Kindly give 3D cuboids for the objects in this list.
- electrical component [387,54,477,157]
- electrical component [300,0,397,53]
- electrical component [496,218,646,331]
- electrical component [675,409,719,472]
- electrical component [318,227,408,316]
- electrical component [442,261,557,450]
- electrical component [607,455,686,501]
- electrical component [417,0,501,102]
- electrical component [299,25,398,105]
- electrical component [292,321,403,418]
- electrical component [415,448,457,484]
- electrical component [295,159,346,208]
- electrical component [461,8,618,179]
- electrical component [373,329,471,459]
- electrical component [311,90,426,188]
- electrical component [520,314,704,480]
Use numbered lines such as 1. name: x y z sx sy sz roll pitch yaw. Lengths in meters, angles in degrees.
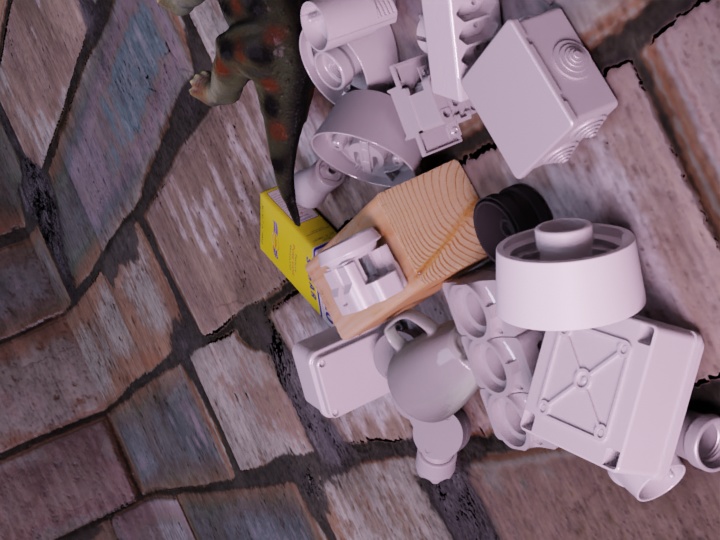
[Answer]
1. electrical component: 0.062 -0.141 0.897 0.064 0.042 0.081 -10 103 60
2. electrical component: -0.005 -0.218 0.914 0.043 0.081 0.043 44 147 38
3. electrical component: 0.149 -0.003 0.775 0.108 0.108 0.060 19 122 57
4. electrical component: 0.242 0.120 0.776 0.046 0.040 0.040 18 127 64
5. electrical component: 0.000 0.000 0.906 0.057 0.058 0.078 63 155 -4
6. electrical component: 0.134 0.071 0.915 0.089 0.062 0.150 -5 107 63
7. electrical component: 0.213 0.145 0.844 0.077 0.043 0.079 58 169 37
8. electrical component: 0.070 -0.183 0.839 0.076 0.047 0.083 31 138 51
9. electrical component: -0.007 -0.198 0.985 0.099 0.064 0.099 38 151 25
10. electrical component: -0.006 0.100 1.149 0.057 0.113 0.078 23 131 59
11. electrical component: 0.082 0.193 1.140 0.043 0.043 0.062 46 147 36
12. electrical component: -0.043 -0.096 1.140 0.065 0.044 0.044 -30 85 60
13. electrical component: 0.128 -0.127 0.772 0.099 0.048 0.099 61 154 10
14. electrical component: 0.058 0.126 1.080 0.138 0.052 0.074 62 -163 8
15. electrical component: 0.010 -0.112 0.959 0.099 0.064 0.099 19 151 11
16. electrical component: 0.182 0.084 0.786 0.109 0.056 0.108 19 95 57
